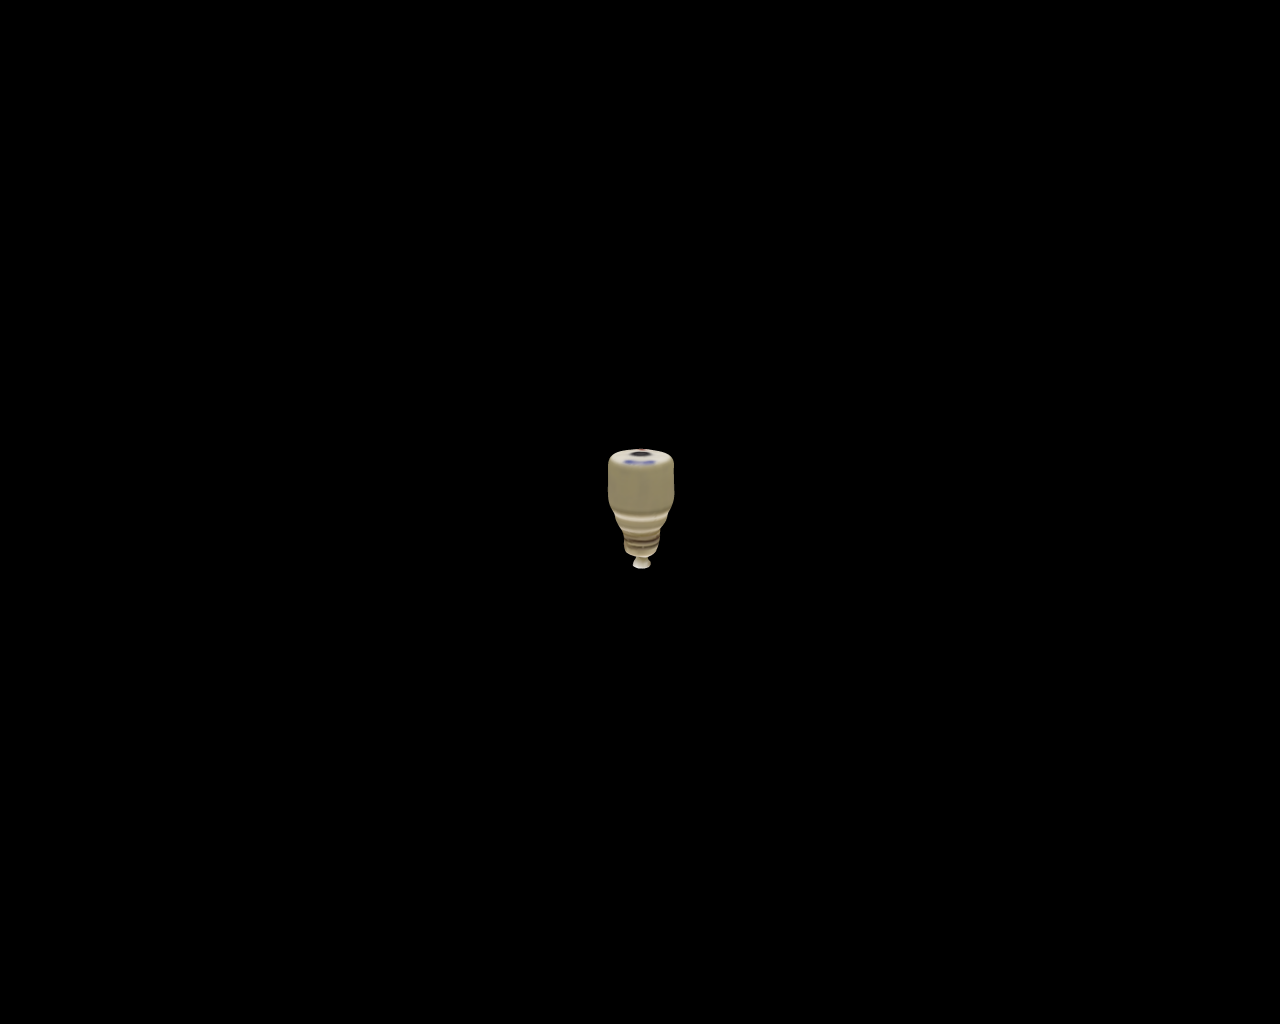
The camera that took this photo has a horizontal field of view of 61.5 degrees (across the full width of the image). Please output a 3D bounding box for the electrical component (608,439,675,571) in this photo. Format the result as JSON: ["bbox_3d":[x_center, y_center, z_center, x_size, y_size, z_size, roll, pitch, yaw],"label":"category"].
[{"bbox_3d":[0.001,-0.003,0.650,0.040,0.078,0.040,0,18,0],"label":"electrical component"}]
